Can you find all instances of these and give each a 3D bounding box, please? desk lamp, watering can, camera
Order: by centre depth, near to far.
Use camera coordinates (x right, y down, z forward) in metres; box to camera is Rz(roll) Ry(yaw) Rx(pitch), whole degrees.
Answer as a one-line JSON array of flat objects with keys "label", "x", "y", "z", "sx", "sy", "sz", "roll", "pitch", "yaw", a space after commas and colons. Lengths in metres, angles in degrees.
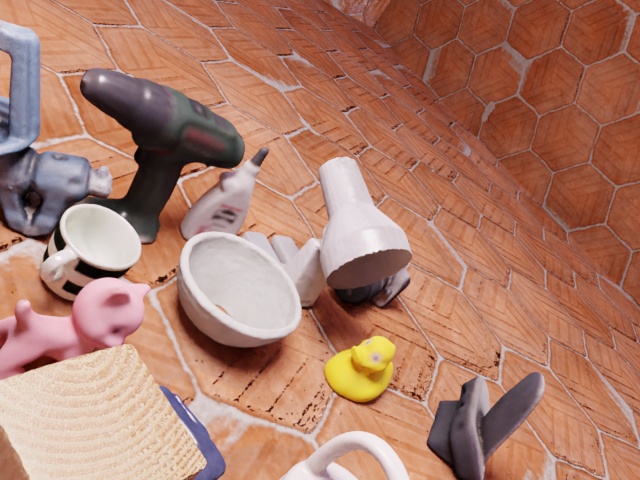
[{"label": "watering can", "x": -0.002, "y": 0.236, "z": 0.467, "sx": 0.101, "sy": 0.194, "sz": 0.173, "roll": 46, "pitch": 28, "yaw": 12}, {"label": "desk lamp", "x": 0.007, "y": 0.003, "z": 0.803, "sx": 0.118, "sy": 0.213, "sz": 0.202, "roll": 8, "pitch": 41, "yaw": -45}, {"label": "camera", "x": 0.073, "y": 0.042, "z": 0.949, "sx": 0.143, "sy": 0.100, "sz": 0.137, "roll": 47, "pitch": 28, "yaw": 13}]

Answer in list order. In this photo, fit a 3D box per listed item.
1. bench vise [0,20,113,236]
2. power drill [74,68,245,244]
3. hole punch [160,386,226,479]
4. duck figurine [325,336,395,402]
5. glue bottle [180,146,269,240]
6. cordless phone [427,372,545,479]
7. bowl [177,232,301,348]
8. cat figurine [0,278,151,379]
[{"label": "bench vise", "x": -0.310, "y": -0.123, "z": 0.589, "sx": 0.208, "sy": 0.219, "sz": 0.121, "roll": 13, "pitch": 37, "yaw": -41}, {"label": "power drill", "x": -0.207, "y": -0.092, "z": 0.683, "sx": 0.230, "sy": 0.208, "sz": 0.075, "roll": 0, "pitch": 47, "yaw": -51}, {"label": "hole punch", "x": -0.137, "y": 0.177, "z": 0.498, "sx": 0.108, "sy": 0.091, "sz": 0.101, "roll": 47, "pitch": 28, "yaw": 13}, {"label": "duck figurine", "x": 0.068, "y": 0.166, "z": 0.775, "sx": 0.105, "sy": 0.086, "sz": 0.077, "roll": 14, "pitch": 37, "yaw": -40}, {"label": "glue bottle", "x": -0.120, "y": -0.062, "z": 0.785, "sx": 0.078, "sy": 0.173, "sz": 0.037, "roll": 12, "pitch": 38, "yaw": -42}, {"label": "cordless phone", "x": 0.246, "y": 0.233, "z": 0.790, "sx": 0.094, "sy": 0.185, "sz": 0.148, "roll": 40, "pitch": 27, "yaw": 0}, {"label": "bowl", "x": -0.110, "y": 0.073, "z": 0.705, "sx": 0.168, "sy": 0.074, "sz": 0.167, "roll": 30, "pitch": 29, "yaw": -18}, {"label": "cat figurine", "x": -0.219, "y": 0.073, "z": 0.522, "sx": 0.128, "sy": 0.117, "sz": 0.067, "roll": 9, "pitch": 40, "yaw": -45}]
